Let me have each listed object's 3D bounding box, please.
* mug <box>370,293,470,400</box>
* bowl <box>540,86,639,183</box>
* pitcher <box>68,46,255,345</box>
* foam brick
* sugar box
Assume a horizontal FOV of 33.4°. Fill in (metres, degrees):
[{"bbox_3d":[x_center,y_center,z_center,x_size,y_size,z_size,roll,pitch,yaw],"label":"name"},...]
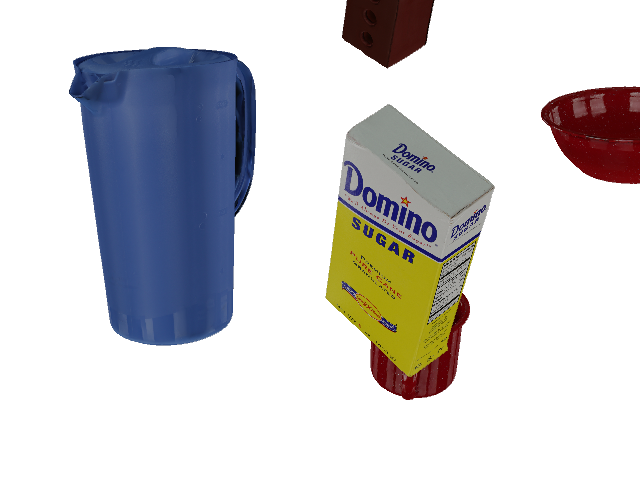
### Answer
[{"bbox_3d":[0.087,0.098,0.978,0.093,0.081,0.117,4,34,5],"label":"mug"},{"bbox_3d":[0.283,-0.093,0.976,0.162,0.055,0.162,-4,24,2],"label":"bowl"},{"bbox_3d":[-0.125,-0.043,0.912,0.149,0.243,0.145,-3,17,-5],"label":"pitcher"},{"bbox_3d":[0.055,-0.188,0.850,0.053,0.078,0.051,37,56,23],"label":"foam brick"},{"bbox_3d":[0.052,0.005,0.705,0.048,0.176,0.093,-35,61,-26],"label":"sugar box"}]
